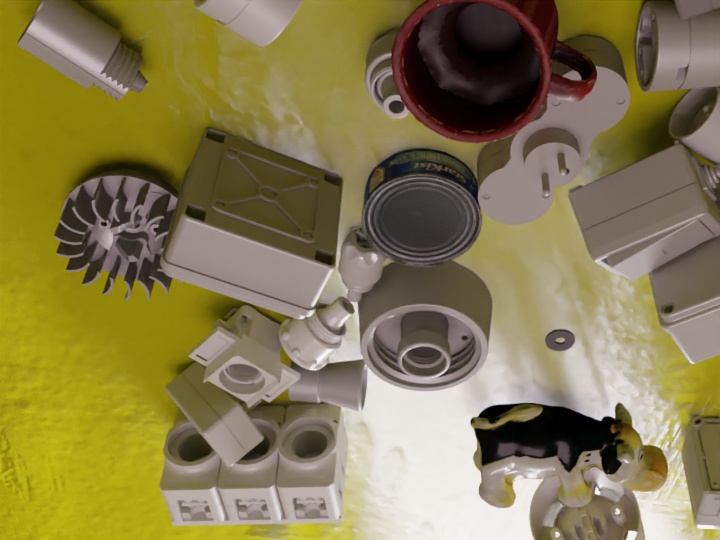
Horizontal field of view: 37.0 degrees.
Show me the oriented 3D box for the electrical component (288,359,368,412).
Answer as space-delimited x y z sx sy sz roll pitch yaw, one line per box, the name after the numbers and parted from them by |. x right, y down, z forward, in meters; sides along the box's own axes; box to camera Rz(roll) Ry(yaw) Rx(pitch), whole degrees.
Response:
-0.029 0.094 0.902 0.065 0.044 0.044 4 133 7 | electrical component

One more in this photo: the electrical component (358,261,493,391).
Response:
0.050 0.050 0.840 0.108 0.060 0.108 2 133 2 | electrical component

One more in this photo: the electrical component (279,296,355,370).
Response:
-0.031 0.046 0.856 0.048 0.048 0.062 34 119 -24 | electrical component

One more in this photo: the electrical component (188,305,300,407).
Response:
-0.091 0.067 0.865 0.081 0.063 0.042 34 128 -24 | electrical component

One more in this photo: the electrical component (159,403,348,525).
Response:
-0.090 0.167 0.940 0.150 0.089 0.061 -3 132 7 | electrical component

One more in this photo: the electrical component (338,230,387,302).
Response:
0.000 0.000 0.817 0.035 0.035 0.061 9 135 -4 | electrical component

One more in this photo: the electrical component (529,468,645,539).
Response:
0.208 0.233 0.975 0.099 0.099 0.064 -15 136 18 | electrical component

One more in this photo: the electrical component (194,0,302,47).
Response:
-0.066 -0.169 0.653 0.047 0.055 0.055 32 127 -27 | electrical component

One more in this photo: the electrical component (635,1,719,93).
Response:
0.200 -0.138 0.662 0.047 0.055 0.055 -1 133 0 | electrical component

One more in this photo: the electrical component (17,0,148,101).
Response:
-0.174 -0.140 0.695 0.081 0.043 0.043 32 127 -23 | electrical component

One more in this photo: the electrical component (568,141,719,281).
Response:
0.199 -0.038 0.716 0.096 0.061 0.062 -25 159 24 | electrical component

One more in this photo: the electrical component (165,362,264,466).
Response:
-0.108 0.108 0.904 0.076 0.083 0.047 -39 129 -13 | electrical component

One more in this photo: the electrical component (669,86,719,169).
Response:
0.250 -0.086 0.712 0.081 0.043 0.043 28 128 -20 | electrical component

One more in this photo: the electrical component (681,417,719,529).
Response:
0.314 0.180 0.916 0.062 0.096 0.061 1 133 4 | electrical component

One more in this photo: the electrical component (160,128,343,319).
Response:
-0.072 -0.033 0.742 0.109 0.108 0.056 19 129 -13 | electrical component

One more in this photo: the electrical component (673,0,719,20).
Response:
0.206 -0.199 0.609 0.076 0.047 0.083 -17 129 18 | electrical component

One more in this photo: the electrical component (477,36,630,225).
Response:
0.125 -0.079 0.707 0.052 0.073 0.138 22 130 -15 | electrical component

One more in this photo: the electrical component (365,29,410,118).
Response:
0.024 -0.121 0.684 0.043 0.062 0.043 2 133 2 | electrical component

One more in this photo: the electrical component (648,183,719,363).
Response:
0.258 -0.006 0.741 0.109 0.108 0.056 -24 129 24 | electrical component
